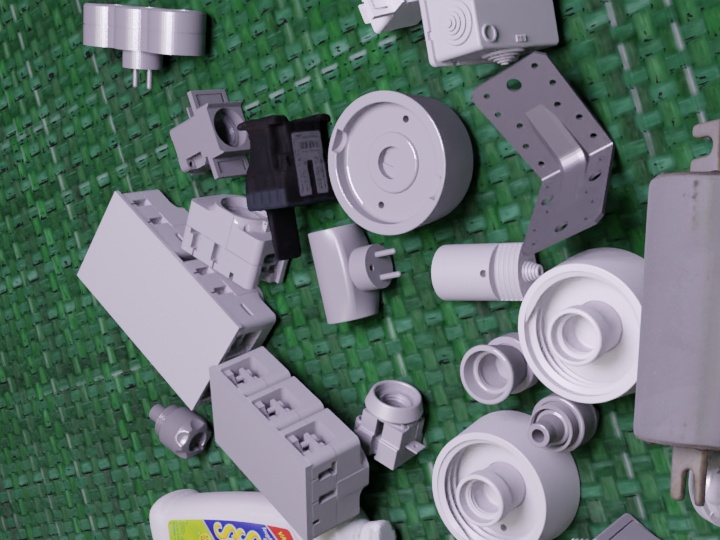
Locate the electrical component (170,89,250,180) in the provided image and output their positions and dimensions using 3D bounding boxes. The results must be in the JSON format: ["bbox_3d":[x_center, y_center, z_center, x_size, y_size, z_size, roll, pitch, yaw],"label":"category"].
[{"bbox_3d":[-0.133,-0.117,0.960,0.064,0.042,0.081,-21,85,41],"label":"electrical component"}]

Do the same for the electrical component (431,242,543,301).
[{"bbox_3d":[0.099,0.002,0.805,0.081,0.043,0.043,-1,98,37],"label":"electrical component"}]

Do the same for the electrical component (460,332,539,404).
[{"bbox_3d":[0.108,0.073,0.805,0.045,0.055,0.045,8,103,36],"label":"electrical component"}]

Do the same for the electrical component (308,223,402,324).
[{"bbox_3d":[0.000,0.000,0.880,0.079,0.043,0.077,-12,92,38],"label":"electrical component"}]

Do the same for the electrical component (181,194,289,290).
[{"bbox_3d":[-0.107,-0.030,0.951,0.089,0.050,0.055,30,116,30],"label":"electrical component"}]

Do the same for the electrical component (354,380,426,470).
[{"bbox_3d":[0.026,0.125,0.884,0.066,0.048,0.055,27,122,30],"label":"electrical component"}]

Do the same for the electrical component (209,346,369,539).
[{"bbox_3d":[-0.062,0.144,0.917,0.150,0.062,0.089,38,139,41],"label":"electrical component"}]

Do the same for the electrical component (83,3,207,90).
[{"bbox_3d":[-0.199,-0.203,0.986,0.138,0.052,0.073,14,107,35],"label":"electrical component"}]

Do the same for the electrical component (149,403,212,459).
[{"bbox_3d":[-0.179,0.152,1.045,0.062,0.043,0.043,29,115,31],"label":"electrical component"}]

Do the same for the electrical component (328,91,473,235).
[{"bbox_3d":[0.036,-0.084,0.826,0.108,0.060,0.108,8,103,36],"label":"electrical component"}]

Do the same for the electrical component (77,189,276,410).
[{"bbox_3d":[-0.171,0.023,1.003,0.186,0.060,0.105,45,122,22],"label":"electrical component"}]

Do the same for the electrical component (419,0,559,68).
[{"bbox_3d":[0.089,-0.190,0.743,0.048,0.100,0.099,-6,95,50],"label":"electrical component"}]

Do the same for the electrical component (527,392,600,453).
[{"bbox_3d":[0.144,0.112,0.781,0.043,0.062,0.043,8,103,36],"label":"electrical component"}]

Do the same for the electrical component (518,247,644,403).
[{"bbox_3d":[0.163,0.041,0.754,0.108,0.060,0.108,8,103,36],"label":"electrical component"}]

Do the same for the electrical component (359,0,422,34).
[{"bbox_3d":[0.017,-0.245,0.803,0.121,0.079,0.063,69,157,6],"label":"electrical component"}]

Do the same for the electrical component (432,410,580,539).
[{"bbox_3d":[0.106,0.167,0.821,0.108,0.060,0.108,8,103,36],"label":"electrical component"}]

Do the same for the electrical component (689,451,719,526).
[{"bbox_3d":[0.254,0.140,0.700,0.058,0.078,0.057,44,154,-23],"label":"electrical component"}]

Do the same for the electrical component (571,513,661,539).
[{"bbox_3d":[0.193,0.219,0.765,0.096,0.062,0.061,41,120,24],"label":"electrical component"}]
